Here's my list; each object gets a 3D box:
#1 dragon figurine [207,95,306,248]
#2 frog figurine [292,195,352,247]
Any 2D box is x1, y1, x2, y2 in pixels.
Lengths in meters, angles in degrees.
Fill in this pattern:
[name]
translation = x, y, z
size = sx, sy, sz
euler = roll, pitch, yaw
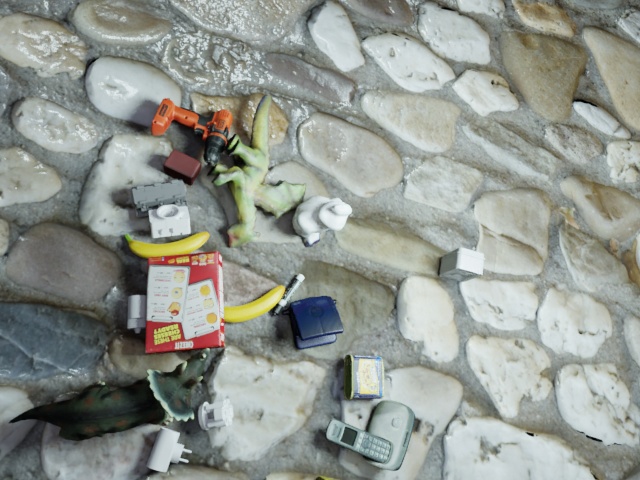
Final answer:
[dragon figurine]
translation = -0.143, -0.167, 1.335
size = 0.241, 0.121, 0.417
euler = 37, 67, -19
[frog figurine]
translation = 0.004, -0.065, 1.284
size = 0.138, 0.157, 0.124
euler = -22, 78, -21
